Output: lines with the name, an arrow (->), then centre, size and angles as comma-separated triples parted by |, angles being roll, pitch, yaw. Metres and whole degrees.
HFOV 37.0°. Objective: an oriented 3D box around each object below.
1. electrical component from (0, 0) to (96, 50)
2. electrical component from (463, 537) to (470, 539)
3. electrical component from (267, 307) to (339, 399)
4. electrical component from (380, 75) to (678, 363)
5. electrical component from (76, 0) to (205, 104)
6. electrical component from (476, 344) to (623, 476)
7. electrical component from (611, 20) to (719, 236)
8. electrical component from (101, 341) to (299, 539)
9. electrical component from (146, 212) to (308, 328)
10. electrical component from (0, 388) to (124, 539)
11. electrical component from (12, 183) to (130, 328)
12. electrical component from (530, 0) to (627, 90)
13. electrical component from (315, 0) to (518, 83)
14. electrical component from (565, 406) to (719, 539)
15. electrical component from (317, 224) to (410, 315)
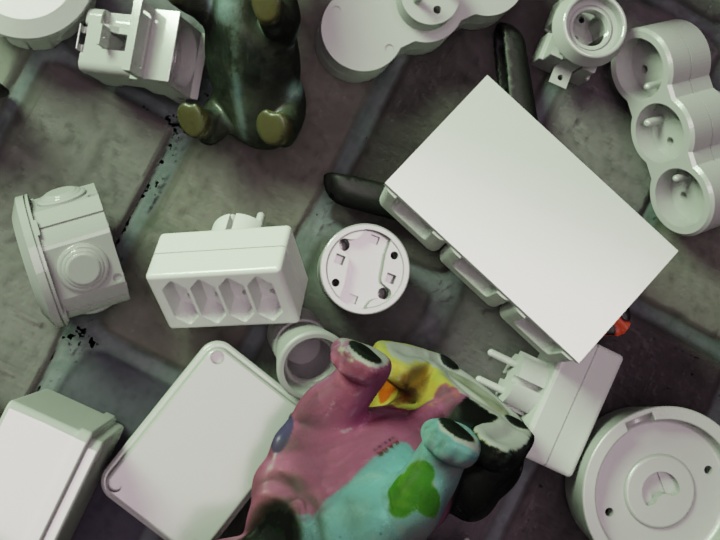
electrical component -> -0.199, -0.174, 0.648 | 0.080, 0.051, 0.080 | 0, 88, -8
electrical component -> 0.048, 0.197, 0.667 | 0.047, 0.083, 0.075 | 42, 46, -5
electrical component -> -0.035, 0.047, 0.658 | 0.044, 0.065, 0.044 | -4, 107, -14
electrical component -> 0.096, -0.027, 0.641 | 0.150, 0.061, 0.089 | 43, 83, 2
electrical component -> -0.131, -0.131, 0.648 | 0.064, 0.081, 0.042 | 10, 87, 15
electrical component -> 0.111, 0.076, 0.687 | 0.076, 0.047, 0.083 | 25, 85, -6
electrical component -> 0.221, -0.097, 0.706 | 0.074, 0.052, 0.138 | -18, 91, -31
electrical component -> -0.093, 0.106, 0.652 | 0.078, 0.057, 0.113 | 39, 84, -5
electrical component -> -0.076, -0.009, 0.657 | 0.083, 0.047, 0.075 | -3, 45, 13
electrical component -> -0.188, 0.129, 0.613 | 0.056, 0.109, 0.108 | 25, 85, -4
electrical component -> -0.171, -0.010, 0.634 | 0.051, 0.080, 0.080 | -17, 91, -13
electrical component -> 0.142, -0.151, 0.693 | 0.048, 0.055, 0.066 | 22, 86, -7
electrical component -> 0.040, -0.167, 0.670 | 0.138, 0.074, 0.052 | -26, 92, -8
electrical component -> 0.184, 0.138, 0.689 | 0.108, 0.060, 0.108 | 0, 88, -8
electrical component -> 0.000, 0.000, 0.673 | 0.055, 0.047, 0.055 | 0, 88, -8
